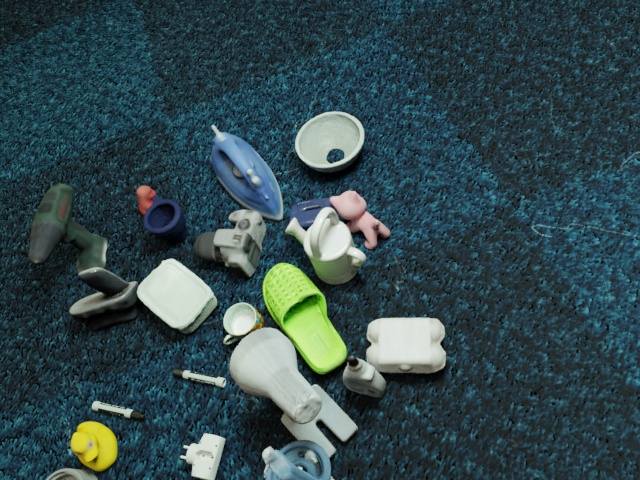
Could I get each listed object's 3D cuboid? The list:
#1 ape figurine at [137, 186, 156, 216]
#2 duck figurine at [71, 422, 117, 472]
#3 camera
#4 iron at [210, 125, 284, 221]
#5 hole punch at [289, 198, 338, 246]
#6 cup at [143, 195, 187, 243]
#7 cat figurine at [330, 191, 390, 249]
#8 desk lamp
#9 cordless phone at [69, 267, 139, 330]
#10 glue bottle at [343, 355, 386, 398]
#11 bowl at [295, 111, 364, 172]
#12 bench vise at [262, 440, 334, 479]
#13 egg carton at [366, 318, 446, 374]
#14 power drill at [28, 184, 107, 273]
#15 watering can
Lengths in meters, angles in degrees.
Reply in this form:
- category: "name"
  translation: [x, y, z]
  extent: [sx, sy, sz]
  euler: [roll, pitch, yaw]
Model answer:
- category: "ape figurine"
  translation: [-0.413, -0.097, 1.395]
  extent: [0.076, 0.092, 0.077]
  euler: [-27, 58, -2]
- category: "duck figurine"
  translation: [-0.454, 0.399, 1.122]
  extent: [0.077, 0.086, 0.104]
  euler: [-39, 59, -9]
- category: "camera"
  translation: [-0.206, 0.000, 1.282]
  extent: [0.136, 0.101, 0.143]
  euler: [5, 62, 17]
- category: "iron"
  translation: [-0.175, -0.163, 1.344]
  extent: [0.119, 0.142, 0.257]
  euler: [-37, 59, -8]
- category: "hole punch"
  translation: [-0.015, -0.051, 1.269]
  extent: [0.108, 0.091, 0.101]
  euler: [-11, 59, 8]
- category: "cup"
  translation: [-0.358, -0.044, 1.349]
  extent: [0.091, 0.095, 0.117]
  euler: [-28, 58, -3]
- category: "cat figurine"
  translation: [0.084, -0.056, 1.232]
  extent: [0.067, 0.118, 0.127]
  euler: [-44, 60, -12]
- category: "desk lamp"
  translation: [-0.046, 0.273, 1.017]
  extent: [0.118, 0.214, 0.202]
  euler: [-44, 60, -12]
- category: "cordless phone"
  translation: [-0.487, 0.112, 1.238]
  extent: [0.147, 0.185, 0.094]
  euler: [-20, 58, 2]
- category: "glue bottle"
  translation: [0.072, 0.240, 1.031]
  extent: [0.078, 0.173, 0.037]
  euler: [11, 64, 20]
- category: "bowl"
  translation: [0.029, -0.220, 1.366]
  extent: [0.167, 0.075, 0.167]
  euler: [-6, 59, 11]
- category: "bench vise"
  translation: [-0.009, 0.398, 0.932]
  extent: [0.206, 0.220, 0.121]
  euler: [17, 66, 23]
- category: "egg carton"
  translation: [0.163, 0.202, 1.091]
  extent: [0.150, 0.069, 0.107]
  euler: [-3, 60, 12]
- category: "power drill"
  translation: [-0.578, -0.005, 1.314]
  extent: [0.075, 0.209, 0.229]
  euler: [-14, 58, 6]
- category: "watering can"
  translation: [0.010, 0.006, 1.169]
  extent: [0.172, 0.194, 0.101]
  euler: [0, 61, 14]
